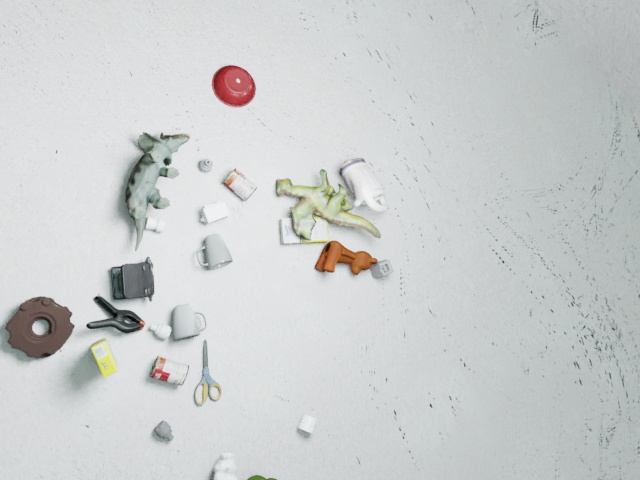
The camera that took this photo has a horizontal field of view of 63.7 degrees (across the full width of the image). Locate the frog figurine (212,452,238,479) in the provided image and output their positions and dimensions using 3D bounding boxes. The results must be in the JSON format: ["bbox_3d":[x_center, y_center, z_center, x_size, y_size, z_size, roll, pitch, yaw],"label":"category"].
[{"bbox_3d":[-0.286,0.752,1.593,0.135,0.123,0.162,54,53,-43],"label":"frog figurine"}]

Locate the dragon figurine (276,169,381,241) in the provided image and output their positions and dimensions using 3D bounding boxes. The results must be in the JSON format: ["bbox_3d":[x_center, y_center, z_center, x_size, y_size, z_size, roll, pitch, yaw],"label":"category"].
[{"bbox_3d":[0.006,-0.092,1.831,0.245,0.120,0.412,-42,82,-19],"label":"dragon figurine"}]

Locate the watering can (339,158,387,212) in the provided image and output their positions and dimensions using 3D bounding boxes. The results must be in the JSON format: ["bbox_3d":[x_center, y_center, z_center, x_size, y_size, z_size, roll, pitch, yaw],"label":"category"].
[{"bbox_3d":[0.149,-0.198,1.860,0.226,0.103,0.348,57,21,13],"label":"watering can"}]
